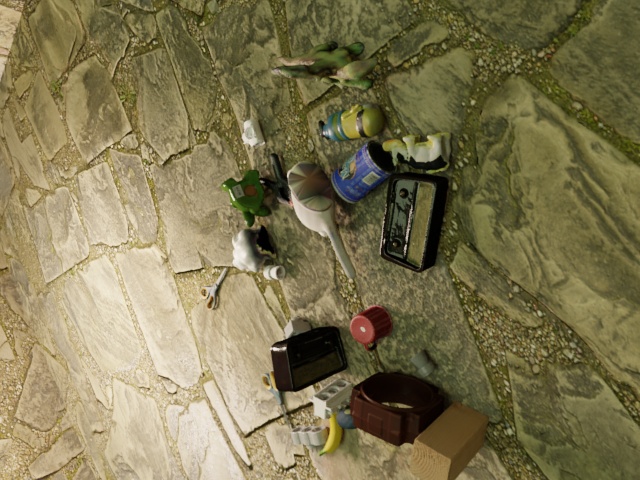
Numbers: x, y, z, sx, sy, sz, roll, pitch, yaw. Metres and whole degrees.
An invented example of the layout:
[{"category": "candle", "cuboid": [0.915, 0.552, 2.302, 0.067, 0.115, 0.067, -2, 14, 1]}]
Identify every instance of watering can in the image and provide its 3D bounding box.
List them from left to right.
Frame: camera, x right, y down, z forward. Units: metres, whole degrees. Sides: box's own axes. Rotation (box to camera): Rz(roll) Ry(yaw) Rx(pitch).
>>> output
[{"category": "watering can", "cuboid": [0.004, -0.069, 1.373, 0.353, 0.104, 0.220, 56, 169, 22]}]

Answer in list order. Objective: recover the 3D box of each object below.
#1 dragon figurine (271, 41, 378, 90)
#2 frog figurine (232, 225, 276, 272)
[{"category": "dragon figurine", "cuboid": [-0.020, -0.437, 1.285, 0.412, 0.245, 0.120, 15, 113, 35]}, {"category": "frog figurine", "cuboid": [-0.231, 0.041, 1.621, 0.158, 0.125, 0.137, -29, 99, 28]}]
